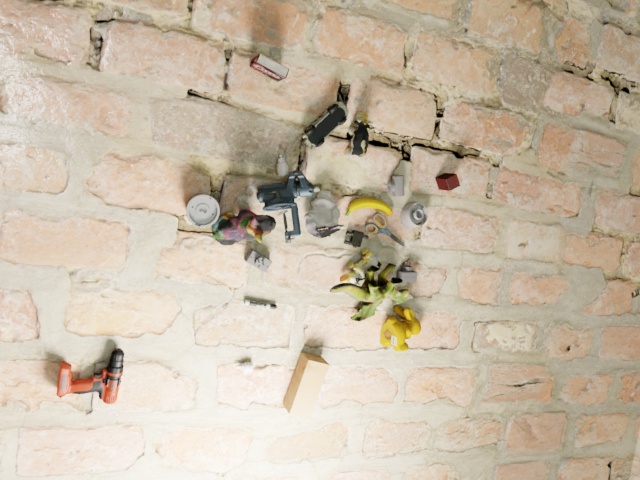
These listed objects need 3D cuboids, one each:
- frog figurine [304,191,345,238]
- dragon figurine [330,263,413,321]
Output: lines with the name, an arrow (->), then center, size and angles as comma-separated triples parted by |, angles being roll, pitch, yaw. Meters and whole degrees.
frog figurine -> 0.006, -0.093, 1.843 | 0.138, 0.162, 0.120 | -12, -24, -13
dragon figurine -> 0.183, 0.218, 1.900 | 0.412, 0.237, 0.124 | -8, 39, -29
